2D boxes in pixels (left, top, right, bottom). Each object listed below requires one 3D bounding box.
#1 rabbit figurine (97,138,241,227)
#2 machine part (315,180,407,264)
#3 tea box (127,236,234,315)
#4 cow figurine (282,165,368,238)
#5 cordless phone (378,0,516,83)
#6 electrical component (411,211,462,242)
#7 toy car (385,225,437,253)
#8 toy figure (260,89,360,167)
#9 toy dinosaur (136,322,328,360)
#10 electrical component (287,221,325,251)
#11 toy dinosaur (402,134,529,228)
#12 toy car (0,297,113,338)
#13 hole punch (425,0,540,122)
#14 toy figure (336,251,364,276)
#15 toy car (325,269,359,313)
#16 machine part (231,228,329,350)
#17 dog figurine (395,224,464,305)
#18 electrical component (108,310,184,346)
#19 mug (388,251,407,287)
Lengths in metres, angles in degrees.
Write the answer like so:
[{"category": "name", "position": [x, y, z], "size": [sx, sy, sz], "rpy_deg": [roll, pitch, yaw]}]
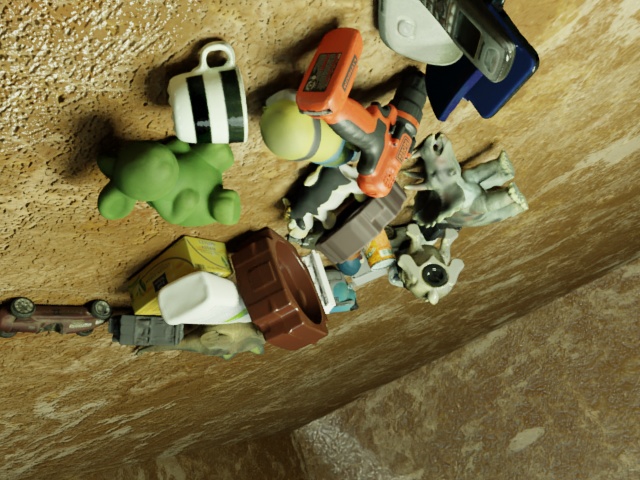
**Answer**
[{"category": "rabbit figurine", "position": [-0.192, -0.080, 0.643], "size": [0.159, 0.121, 0.170], "rpy_deg": [-3, 174, 12]}, {"category": "machine part", "position": [0.071, -0.033, 0.916], "size": [0.179, 0.056, 0.179], "rpy_deg": [-43, -174, 5]}, {"category": "tea box", "position": [-0.248, 0.067, 0.950], "size": [0.170, 0.068, 0.098], "rpy_deg": [-33, 155, 25]}, {"category": "cow figurine", "position": [-0.011, -0.062, 0.876], "size": [0.167, 0.068, 0.098], "rpy_deg": [-39, 145, 27]}, {"category": "cordless phone", "position": [0.136, -0.212, 0.548], "size": [0.089, 0.184, 0.146], "rpy_deg": [-23, 155, -8]}, {"category": "electrical component", "position": [0.230, -0.037, 1.113], "size": [0.119, 0.075, 0.047], "rpy_deg": [-8, 152, -36]}, {"category": "toy car", "position": [0.187, -0.002, 1.173], "size": [0.202, 0.056, 0.073], "rpy_deg": [-10, 153, -23]}, {"category": "toy figure", "position": [-0.002, -0.136, 0.700], "size": [0.082, 0.089, 0.180], "rpy_deg": [-26, 159, 27]}, {"category": "toy dinosaur", "position": [-0.214, 0.213, 1.207], "size": [0.472, 0.105, 0.198], "rpy_deg": [-6, 152, 6]}, {"category": "electrical component", "position": [-0.001, -0.002, 1.025], "size": [0.102, 0.045, 0.078], "rpy_deg": [16, 137, -37]}, {"category": "toy dinosaur", "position": [0.289, -0.079, 1.039], "size": [0.192, 0.131, 0.404], "rpy_deg": [-18, 163, 23]}, {"category": "toy car", "position": [-0.468, 0.143, 0.954], "size": [0.089, 0.053, 0.202], "rpy_deg": [-40, 149, 28]}, {"category": "hole punch", "position": [0.179, -0.216, 0.653], "size": [0.092, 0.116, 0.142], "rpy_deg": [-16, 157, -28]}, {"category": "toy figure", "position": [0.055, 0.026, 1.126], "size": [0.064, 0.058, 0.154], "rpy_deg": [-25, 151, -6]}, {"category": "toy car", "position": [0.029, 0.117, 1.228], "size": [0.109, 0.103, 0.161], "rpy_deg": [-6, 174, 2]}, {"category": "machine part", "position": [-0.072, 0.094, 0.987], "size": [0.087, 0.201, 0.201], "rpy_deg": [-28, 155, 12]}, {"category": "dog figurine", "position": [0.205, 0.079, 1.079], "size": [0.121, 0.172, 0.190], "rpy_deg": [16, 148, 7]}, {"category": "electrical component", "position": [-0.332, 0.167, 1.031], "size": [0.134, 0.058, 0.115], "rpy_deg": [5, 175, -9]}, {"category": "mug", "position": [0.202, 0.058, 1.246], "size": [0.107, 0.081, 0.109], "rpy_deg": [-36, 141, -58]}]
